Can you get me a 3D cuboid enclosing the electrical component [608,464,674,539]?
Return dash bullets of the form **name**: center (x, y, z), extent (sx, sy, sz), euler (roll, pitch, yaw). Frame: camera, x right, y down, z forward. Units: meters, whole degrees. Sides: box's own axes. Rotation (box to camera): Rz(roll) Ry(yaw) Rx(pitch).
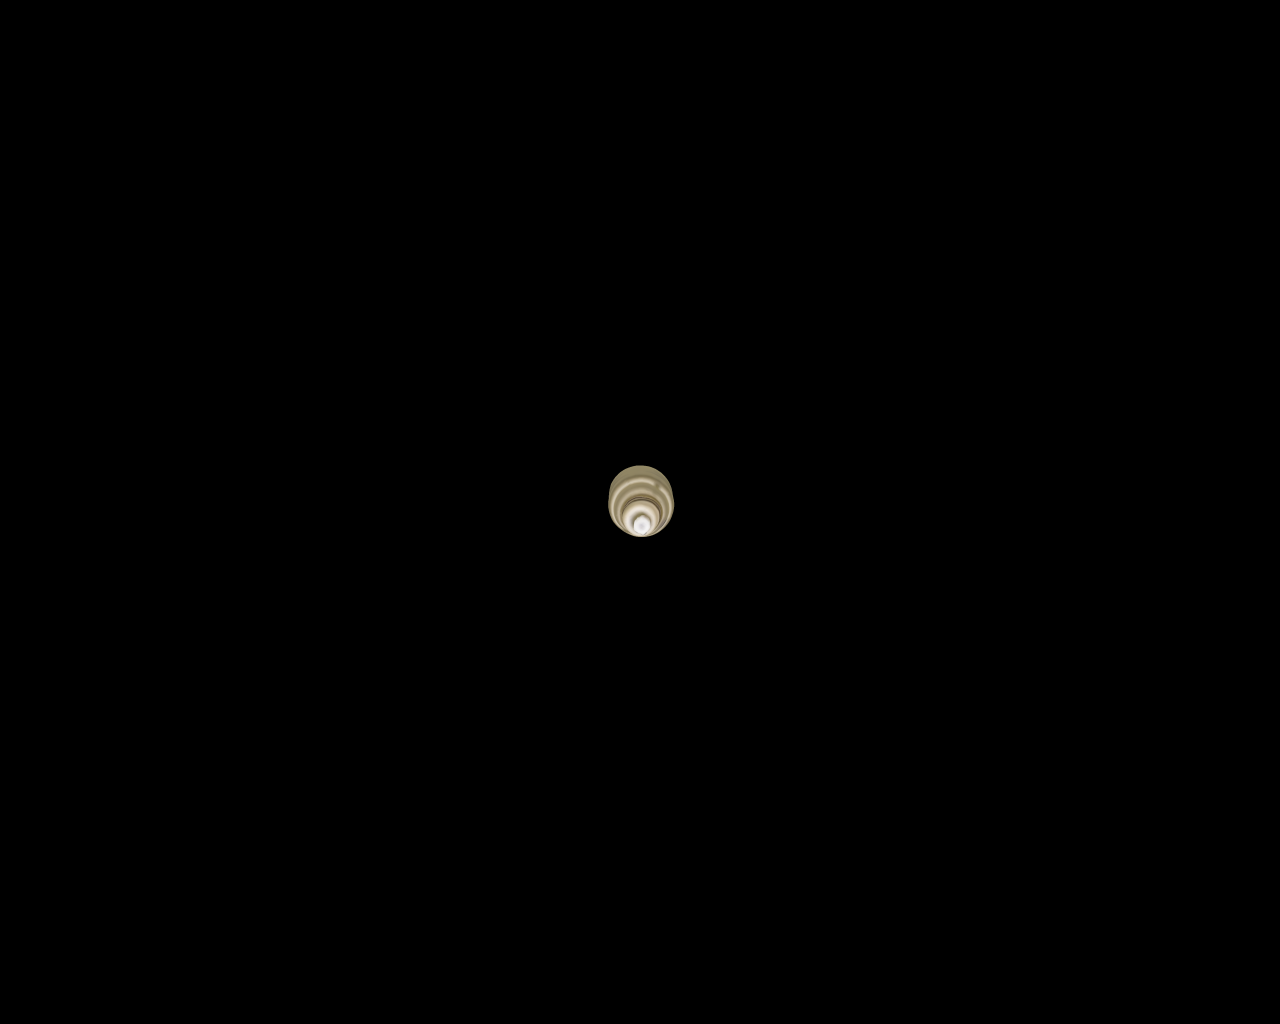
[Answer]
- **electrical component**: center (0.001, -0.003, 0.650), extent (0.040, 0.040, 0.078), euler (0, 16, 0)
